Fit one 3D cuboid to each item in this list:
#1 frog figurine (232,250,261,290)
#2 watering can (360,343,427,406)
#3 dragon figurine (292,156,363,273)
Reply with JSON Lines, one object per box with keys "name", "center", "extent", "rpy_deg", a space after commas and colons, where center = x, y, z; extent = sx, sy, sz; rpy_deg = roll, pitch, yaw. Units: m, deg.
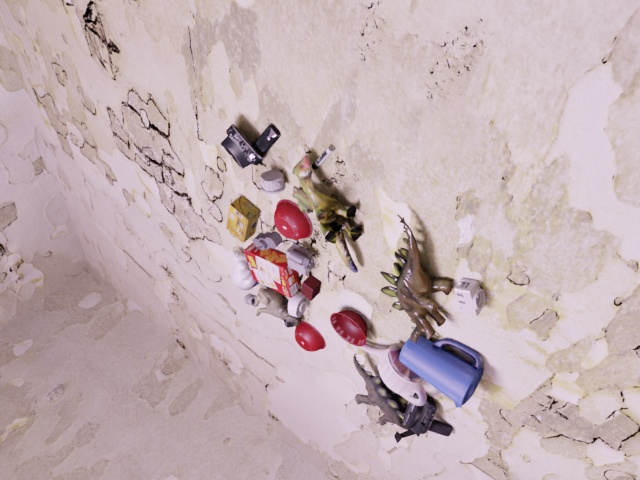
{"name": "frog figurine", "center": [-0.323, 0.127, 2.134], "extent": [0.123, 0.156, 0.139], "rpy_deg": [-38, 34, -7]}
{"name": "watering can", "center": [0.250, 0.435, 1.820], "extent": [0.105, 0.351, 0.219], "rpy_deg": [-33, -25, -30]}
{"name": "dragon figurine", "center": [0.005, -0.080, 1.587], "extent": [0.123, 0.401, 0.246], "rpy_deg": [-32, 46, -17]}
